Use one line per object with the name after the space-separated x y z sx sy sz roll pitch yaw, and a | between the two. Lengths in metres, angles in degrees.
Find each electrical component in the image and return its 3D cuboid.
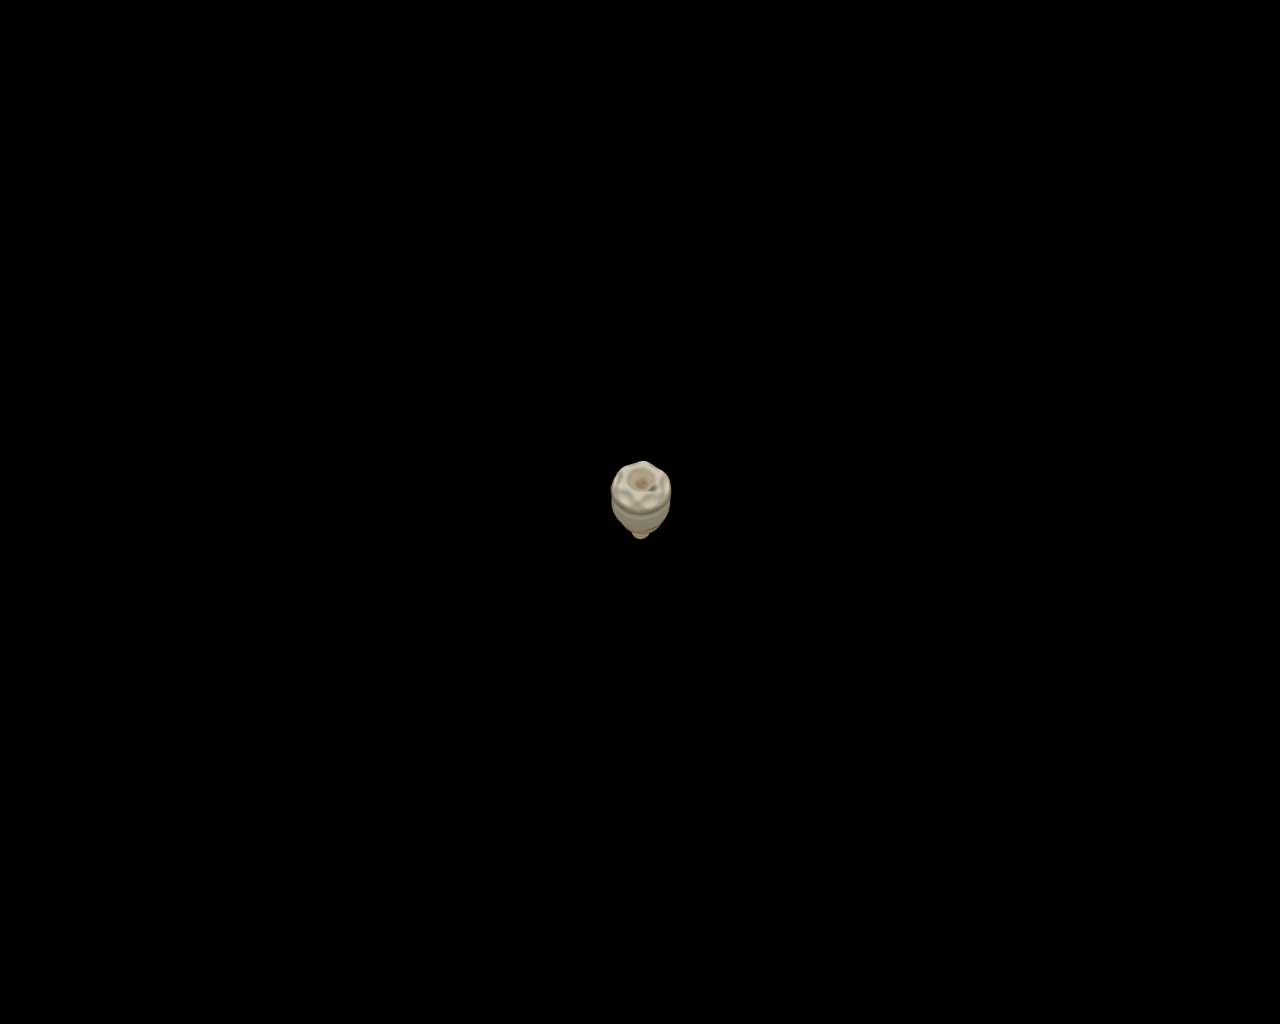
0.001 -0.003 0.650 0.035 0.035 0.061 0 -34 0 | electrical component
